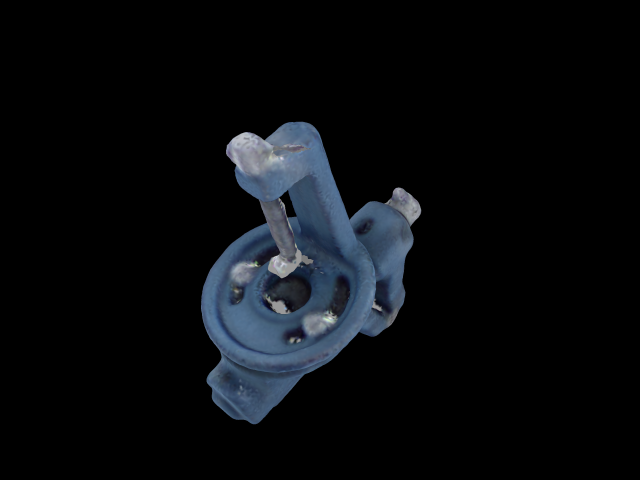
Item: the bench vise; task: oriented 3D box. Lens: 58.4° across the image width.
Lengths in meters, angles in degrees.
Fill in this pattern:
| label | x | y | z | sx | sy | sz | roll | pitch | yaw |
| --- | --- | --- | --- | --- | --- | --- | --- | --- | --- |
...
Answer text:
| label | x | y | z | sx | sy | sz | roll | pitch | yaw |
| --- | --- | --- | --- | --- | --- | --- | --- | --- | --- |
| bench vise | -0.007 | -0.002 | 0.404 | 0.121 | 0.220 | 0.208 | 16 | 43 | 19 |
